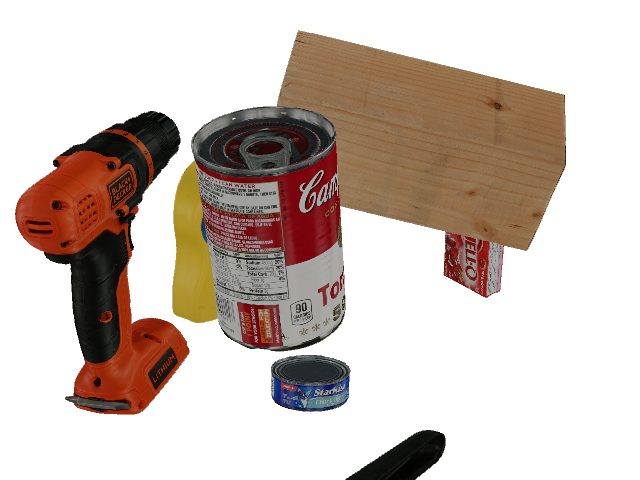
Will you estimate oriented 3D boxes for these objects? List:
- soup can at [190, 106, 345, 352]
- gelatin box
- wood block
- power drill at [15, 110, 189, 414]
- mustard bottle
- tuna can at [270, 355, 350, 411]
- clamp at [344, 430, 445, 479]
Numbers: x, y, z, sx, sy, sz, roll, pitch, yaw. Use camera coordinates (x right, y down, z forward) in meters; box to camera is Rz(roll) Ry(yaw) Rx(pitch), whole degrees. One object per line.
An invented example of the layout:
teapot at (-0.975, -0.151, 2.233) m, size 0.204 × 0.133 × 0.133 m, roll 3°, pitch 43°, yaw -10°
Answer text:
soup can at (-0.023, -0.005, 0.521) m, size 0.068 × 0.102 × 0.068 m, roll -3°, pitch 31°, yaw 2°
gelatin box at (0.184, 0.014, 1.289) m, size 0.030 × 0.089 × 0.073 m, roll -21°, pitch 34°, yaw -33°
wood block at (0.069, -0.075, 0.797) m, size 0.206 × 0.090 × 0.090 m, roll 14°, pitch 44°, yaw -1°
power drill at (-0.142, 0.014, 0.765) m, size 0.057 × 0.188 × 0.184 m, roll 2°, pitch 25°, yaw 21°
mustard bottle at (-0.106, -0.020, 1.066) m, size 0.058 × 0.192 × 0.096 m, roll 18°, pitch 27°, yaw 32°
tuna can at (-0.011, 0.153, 1.150) m, size 0.086 × 0.034 × 0.086 m, roll 1°, pitch 14°, yaw 0°
clamp at (-0.004, 0.178, 0.646) m, size 0.210 × 0.036 × 0.164 m, roll -5°, pitch 28°, yaw 4°
